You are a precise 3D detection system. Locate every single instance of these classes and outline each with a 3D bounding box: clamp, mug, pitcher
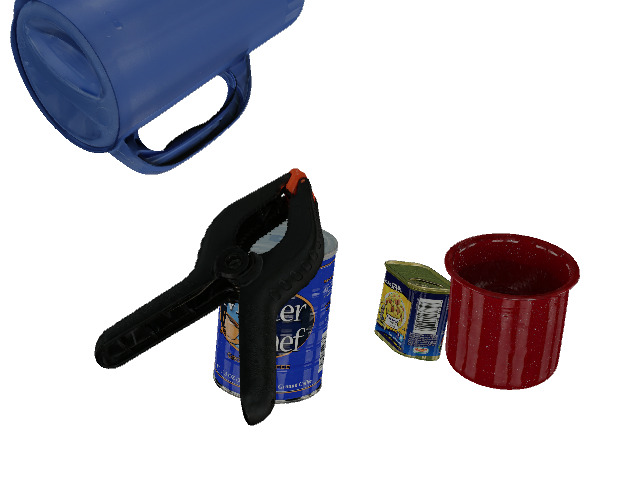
[{"bbox_3d":[-0.042,0.031,0.639,0.120,0.171,0.039,28,-24,26],"label":"clamp"},{"bbox_3d":[0.127,0.046,0.767,0.093,0.081,0.117,-9,30,-18],"label":"mug"},{"bbox_3d":[-0.122,-0.176,0.904,0.145,0.149,0.242,29,50,31],"label":"pitcher"}]

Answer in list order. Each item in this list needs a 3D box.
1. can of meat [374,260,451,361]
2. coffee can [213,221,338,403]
[{"bbox_3d":[0.103,0.077,1.181,0.057,0.084,0.102,6,13,-20],"label":"can of meat"},{"bbox_3d":[-0.042,0.063,0.970,0.103,0.140,0.103,5,18,-2],"label":"coffee can"}]
